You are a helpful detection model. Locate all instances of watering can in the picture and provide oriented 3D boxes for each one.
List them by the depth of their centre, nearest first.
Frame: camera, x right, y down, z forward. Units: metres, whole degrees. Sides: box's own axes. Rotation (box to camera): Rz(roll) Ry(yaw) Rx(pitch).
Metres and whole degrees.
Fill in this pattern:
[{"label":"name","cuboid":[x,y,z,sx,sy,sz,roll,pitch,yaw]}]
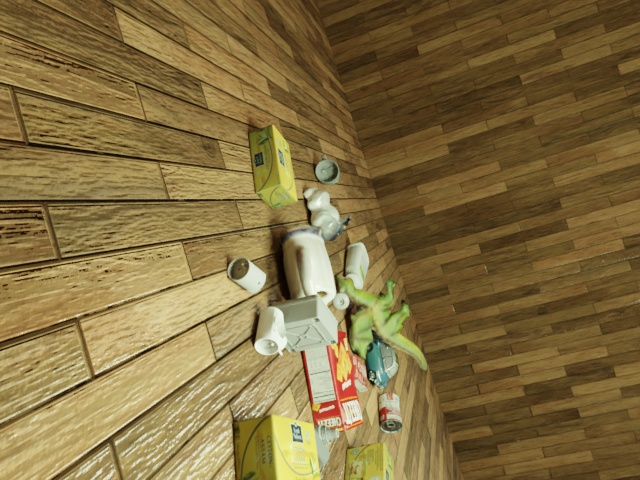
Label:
[{"label":"watering can","cuboid":[-0.019,0.096,1.186,0.342,0.104,0.228,74,3,-68]}]

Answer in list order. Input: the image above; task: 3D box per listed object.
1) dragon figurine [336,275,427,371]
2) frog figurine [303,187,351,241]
[{"label":"dragon figurine","cuboid":[0.175,0.276,1.587,0.246,0.120,0.411,-27,88,-35]},{"label":"frog figurine","cuboid":[0.005,-0.076,1.518,0.159,0.120,0.140,36,27,0]}]
